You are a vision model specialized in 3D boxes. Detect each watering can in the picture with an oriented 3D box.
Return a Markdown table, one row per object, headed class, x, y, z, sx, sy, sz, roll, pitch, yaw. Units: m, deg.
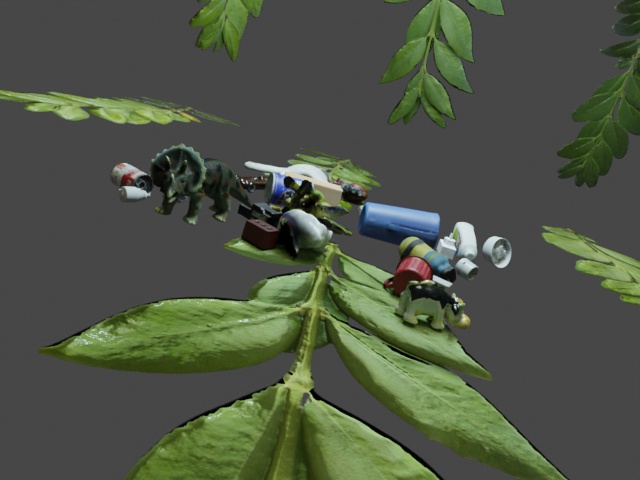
| class | x | y | z | sx | sy | sz | roll | pitch | yaw |
| --- | --- | --- | --- | --- | --- | --- | --- | --- | --- |
| watering can | -0.100 | -0.249 | 1.984 | 0.348 | 0.103 | 0.226 | 20 | 15 | 11 |

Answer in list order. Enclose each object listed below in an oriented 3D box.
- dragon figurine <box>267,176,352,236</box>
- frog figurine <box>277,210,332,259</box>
| class | x | y | z | sx | sy | sz | roll | pitch | yaw |
| --- | --- | --- | --- | --- | --- | --- | --- | --- | --- |
| dragon figurine | 0.004 | -0.074 | 1.478 | 0.240 | 0.122 | 0.413 | 27 | -3 | -42 |
| frog figurine | -0.026 | -0.022 | 1.323 | 0.160 | 0.122 | 0.137 | -11 | 10 | -36 |
